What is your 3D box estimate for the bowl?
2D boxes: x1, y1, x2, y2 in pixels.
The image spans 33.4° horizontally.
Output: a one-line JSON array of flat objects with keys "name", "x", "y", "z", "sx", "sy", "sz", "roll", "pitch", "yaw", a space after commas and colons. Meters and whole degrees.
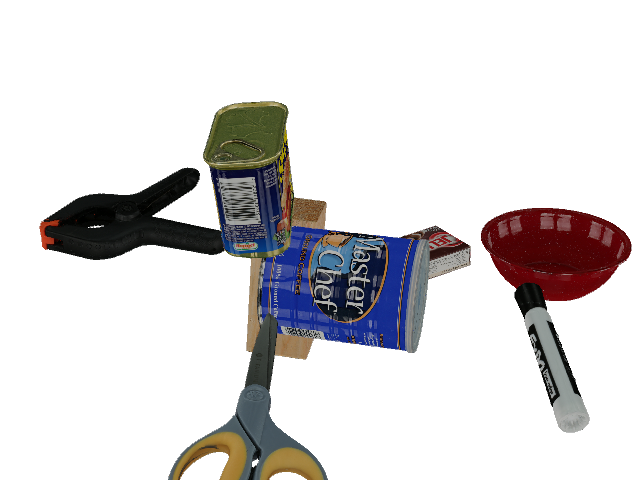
[{"name": "bowl", "x": 0.256, "y": 0.021, "z": 1.175, "sx": 0.162, "sy": 0.055, "sz": 0.162, "roll": -1, "pitch": 27, "yaw": 0}]

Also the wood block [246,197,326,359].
[{"name": "wood block", "x": -0.049, "y": 0.050, "z": 1.498, "sx": 0.090, "sy": 0.206, "sz": 0.090, "roll": 7, "pitch": 22, "yaw": 6}]

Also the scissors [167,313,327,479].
[{"name": "scissors", "x": -0.023, "y": 0.105, "z": 0.630, "sx": 0.096, "sy": 0.016, "sz": 0.201, "roll": 13, "pitch": 31, "yaw": 15}]

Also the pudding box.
[{"name": "pudding box", "x": 0.156, "y": 0.022, "z": 1.609, "sx": 0.113, "sy": 0.039, "sz": 0.090, "roll": -19, "pitch": 29, "yaw": -23}]

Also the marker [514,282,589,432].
[{"name": "marker", "x": 0.144, "y": 0.069, "z": 0.676, "sx": 0.020, "sy": 0.020, "sz": 0.121, "roll": 0, "pitch": 39, "yaw": -6}]

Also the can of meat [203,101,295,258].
[{"name": "can of meat", "x": -0.051, "y": -0.046, "z": 0.813, "sx": 0.057, "sy": 0.084, "sz": 0.102, "roll": -3, "pitch": 32, "yaw": 5}]

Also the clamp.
[{"name": "clamp", "x": -0.179, "y": -0.025, "z": 1.016, "sx": 0.171, "sy": 0.039, "sz": 0.120, "roll": -2, "pitch": 35, "yaw": -12}]

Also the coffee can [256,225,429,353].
[{"name": "coffee can", "x": 0.023, "y": 0.042, "z": 0.970, "sx": 0.140, "sy": 0.103, "sz": 0.102, "roll": 7, "pitch": 1, "yaw": 11}]
